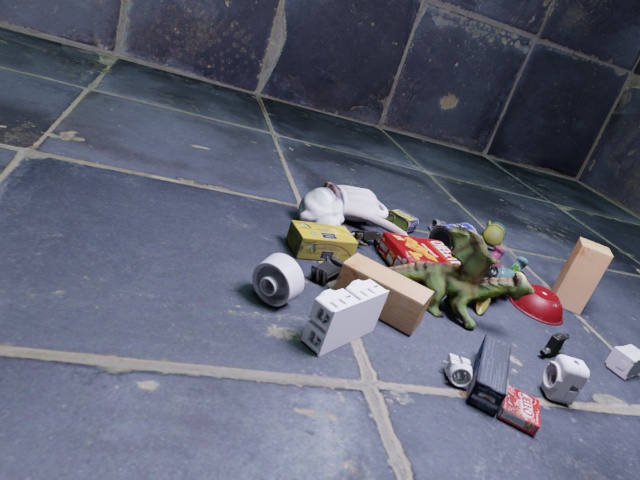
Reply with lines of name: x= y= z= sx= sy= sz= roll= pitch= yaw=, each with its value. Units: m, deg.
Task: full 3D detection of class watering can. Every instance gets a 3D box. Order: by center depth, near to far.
watering can: x=0.128 y=-0.098 z=1.651 sx=0.224 sy=0.102 sz=0.354 roll=6 pitch=26 yaw=-25

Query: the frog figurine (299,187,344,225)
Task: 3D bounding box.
frog figurine: x=0.005 y=-0.076 z=1.510 sx=0.137 sy=0.120 sz=0.163 roll=-14 pitch=33 yaw=6

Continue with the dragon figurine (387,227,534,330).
dragon figurine: x=0.321 y=0.069 z=1.278 sx=0.411 sy=0.238 sz=0.124 roll=24 pitch=28 yaw=8
